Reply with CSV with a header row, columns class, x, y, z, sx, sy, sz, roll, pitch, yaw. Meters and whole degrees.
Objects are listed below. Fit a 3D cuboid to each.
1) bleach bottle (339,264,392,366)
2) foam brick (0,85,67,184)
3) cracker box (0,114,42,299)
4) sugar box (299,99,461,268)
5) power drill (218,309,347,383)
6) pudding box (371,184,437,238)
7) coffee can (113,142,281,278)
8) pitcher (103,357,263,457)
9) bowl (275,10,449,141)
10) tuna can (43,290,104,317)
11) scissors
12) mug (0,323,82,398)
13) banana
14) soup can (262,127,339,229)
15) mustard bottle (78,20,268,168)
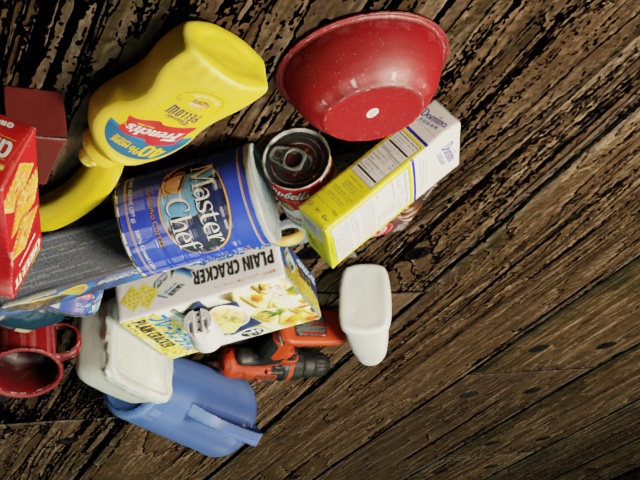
class,x,y,z,sx,sy,sz,roll,pitch,yaw
bleach bottle,0.067,0.123,1.479,0.068,0.102,0.251,-1,156,4
foam brick,-0.256,-0.090,0.927,0.052,0.051,0.078,4,151,-28
cracker box,-0.324,-0.044,0.894,0.164,0.072,0.214,22,150,-2
sugar box,0.062,-0.056,1.066,0.176,0.048,0.093,-41,158,-12
power drill,-0.035,0.160,1.569,0.184,0.057,0.188,3,152,-29
pudding box,0.066,-0.039,1.182,0.089,0.039,0.114,-16,158,-23
coffee can,-0.120,-0.029,1.060,0.140,0.103,0.102,-15,156,7
pitcher,-0.199,0.239,1.574,0.149,0.145,0.242,-22,151,20
bowl,0.043,-0.136,0.960,0.162,0.055,0.162,-10,155,-5
tuna can,-0.286,0.055,1.194,0.086,0.034,0.086,17,-170,-3
scissors,-0.008,0.002,1.274,0.096,0.016,0.201,-22,157,-2
mug,-0.348,0.129,1.292,0.117,0.081,0.093,-12,137,-4
banana,-0.252,-0.044,1.046,0.198,0.037,0.069,-24,154,25
soup can,-0.015,-0.060,1.081,0.068,0.068,0.102,-14,155,5
mustard bottle,-0.143,-0.113,0.921,0.192,0.058,0.096,-28,150,33
